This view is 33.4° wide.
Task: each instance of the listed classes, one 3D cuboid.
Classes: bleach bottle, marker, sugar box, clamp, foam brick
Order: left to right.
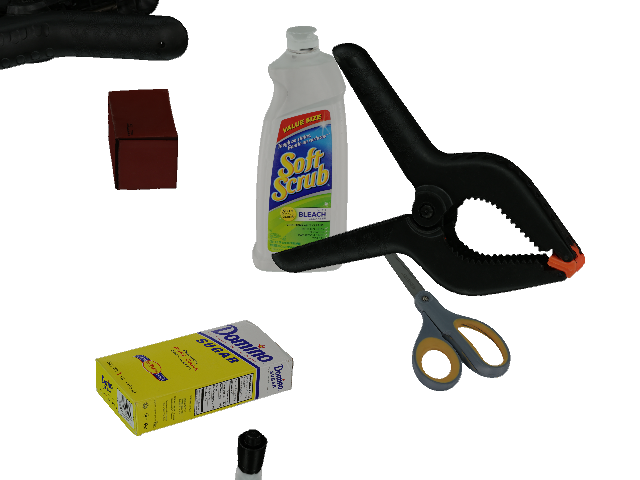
[{"bbox_3d":[-0.166,-0.130,0.639,0.171,0.039,0.120,-3,22,-7],"label":"clamp"},{"bbox_3d":[-0.150,-0.086,0.896,0.053,0.051,0.078,-3,39,-13],"label":"foam brick"},{"bbox_3d":[-0.125,0.133,1.066,0.175,0.048,0.093,-16,32,-31],"label":"sugar box"},{"bbox_3d":[-0.049,0.173,0.706,0.020,0.121,0.020,6,31,-4],"label":"marker"},{"bbox_3d":[-0.024,-0.092,1.087,0.102,0.251,0.068,0,26,4],"label":"bleach bottle"},{"bbox_3d":[0.073,-0.032,0.698,0.210,0.165,0.036,17,17,22],"label":"clamp"}]

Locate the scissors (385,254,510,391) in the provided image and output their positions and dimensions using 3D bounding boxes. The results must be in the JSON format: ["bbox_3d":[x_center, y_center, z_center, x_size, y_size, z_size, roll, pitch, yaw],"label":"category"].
[{"bbox_3d":[0.090,0.072,1.007,0.096,0.016,0.202,-33,51,-26],"label":"scissors"}]
